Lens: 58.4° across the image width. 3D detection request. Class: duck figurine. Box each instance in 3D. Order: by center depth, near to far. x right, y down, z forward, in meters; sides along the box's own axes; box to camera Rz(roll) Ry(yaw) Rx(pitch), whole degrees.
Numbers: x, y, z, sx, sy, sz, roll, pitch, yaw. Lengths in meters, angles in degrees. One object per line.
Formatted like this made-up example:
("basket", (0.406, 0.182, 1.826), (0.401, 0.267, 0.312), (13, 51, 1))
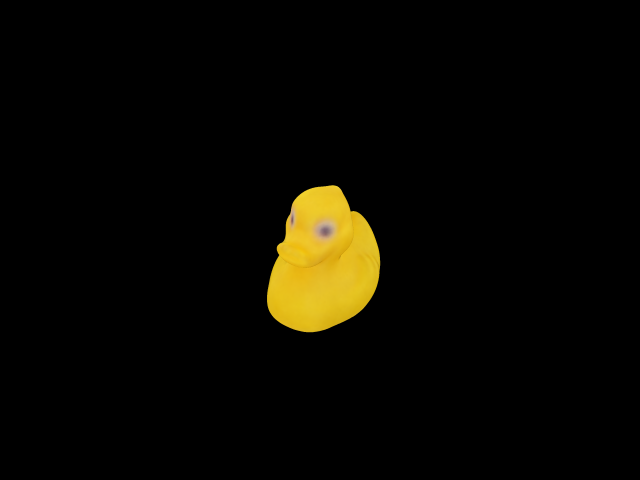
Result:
("duck figurine", (0.004, 0.001, 0.400), (0.077, 0.086, 0.105), (20, 40, 25))
